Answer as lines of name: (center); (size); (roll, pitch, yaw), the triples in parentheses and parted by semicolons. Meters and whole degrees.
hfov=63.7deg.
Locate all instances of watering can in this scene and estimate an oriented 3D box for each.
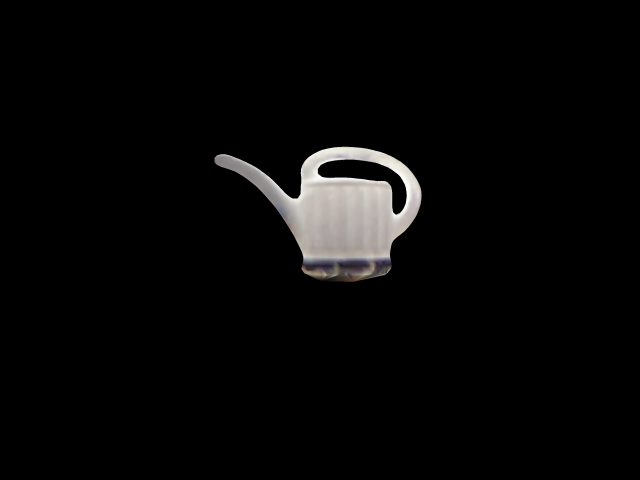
watering can: (0.003, -0.043, 0.850); (0.348, 0.225, 0.104); (0, -2, -11)
